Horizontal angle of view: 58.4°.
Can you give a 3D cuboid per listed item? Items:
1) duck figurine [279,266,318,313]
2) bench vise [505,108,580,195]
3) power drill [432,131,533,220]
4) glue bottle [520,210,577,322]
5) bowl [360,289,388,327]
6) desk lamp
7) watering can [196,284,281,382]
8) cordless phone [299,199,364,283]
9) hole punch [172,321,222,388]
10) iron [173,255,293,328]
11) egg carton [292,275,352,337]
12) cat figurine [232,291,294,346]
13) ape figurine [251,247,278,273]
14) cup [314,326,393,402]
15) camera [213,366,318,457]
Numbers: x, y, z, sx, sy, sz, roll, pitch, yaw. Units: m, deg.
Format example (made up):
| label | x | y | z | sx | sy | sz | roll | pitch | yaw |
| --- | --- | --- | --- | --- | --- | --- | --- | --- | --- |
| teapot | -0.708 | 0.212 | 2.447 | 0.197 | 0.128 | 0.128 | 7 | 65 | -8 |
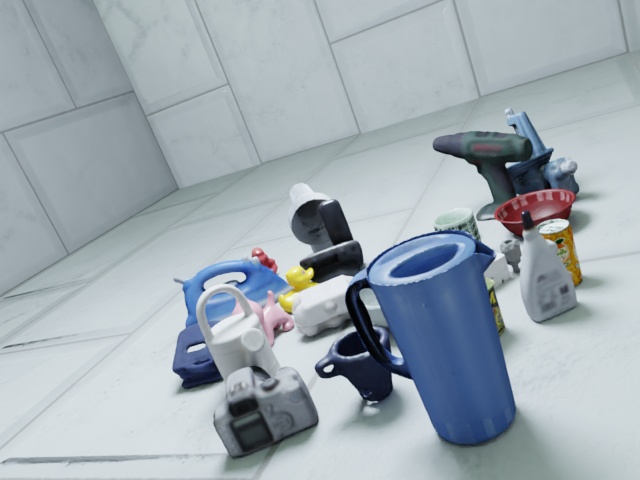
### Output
| label | x | y | z | sx | sy | sz | roll | pitch | yaw |
| --- | --- | --- | --- | --- | --- | --- | --- | --- | --- |
| duck figurine | -0.049 | 0.102 | 1.252 | 0.105 | 0.086 | 0.077 | -27 | 18 | -19 |
| bench vise | 0.495 | -0.197 | 1.288 | 0.122 | 0.220 | 0.206 | -32 | 20 | -30 |
| power drill | 0.380 | -0.154 | 1.312 | 0.228 | 0.209 | 0.076 | -4 | 24 | 43 |
| glue bottle | 0.330 | 0.034 | 0.860 | 0.078 | 0.173 | 0.037 | -22 | 17 | -3 |
| bowl | 0.144 | 0.108 | 1.025 | 0.167 | 0.075 | 0.167 | -19 | 17 | 7 |
| desk lamp | -0.010 | -0.028 | 1.382 | 0.118 | 0.214 | 0.203 | -23 | 17 | -4 |
| watering can | -0.140 | 0.166 | 0.982 | 0.172 | 0.194 | 0.101 | -7 | 22 | 39 |
| cordless phone | 0.012 | 0.005 | 1.306 | 0.147 | 0.185 | 0.094 | -21 | 17 | 1 |
| hole punch | -0.226 | 0.217 | 1.102 | 0.108 | 0.091 | 0.101 | -17 | 18 | 14 |
| iron | -0.204 | 0.106 | 1.329 | 0.258 | 0.141 | 0.118 | -23 | 17 | -5 |
| egg carton | 0.018 | 0.128 | 1.122 | 0.150 | 0.069 | 0.107 | -22 | 17 | -1 |
| cat figurine | -0.124 | 0.151 | 1.137 | 0.067 | 0.118 | 0.128 | -6 | 23 | 40 |
| ape figurine | -0.152 | 0.063 | 1.481 | 0.078 | 0.092 | 0.076 | -29 | 19 | -24 |
| cup | 0.058 | 0.193 | 0.835 | 0.118 | 0.095 | 0.091 | -24 | 17 | -9 |
| camera | -0.090 | 0.234 | 0.874 | 0.143 | 0.101 | 0.136 | -22 | 17 | -3 |
